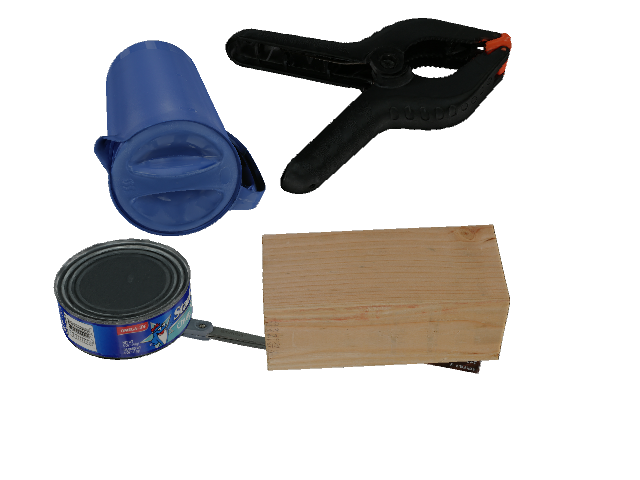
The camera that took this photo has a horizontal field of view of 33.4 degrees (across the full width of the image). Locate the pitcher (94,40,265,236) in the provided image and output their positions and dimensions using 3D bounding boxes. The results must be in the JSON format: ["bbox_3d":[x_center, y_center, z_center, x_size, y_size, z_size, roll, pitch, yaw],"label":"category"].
[{"bbox_3d":[-0.159,-0.118,1.151,0.145,0.149,0.243,-22,36,0],"label":"pitcher"}]

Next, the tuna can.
[{"bbox_3d":[-0.125,0.037,0.683,0.086,0.034,0.086,0,36,0],"label":"tuna can"}]

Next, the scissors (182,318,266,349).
[{"bbox_3d":[-0.121,0.075,1.034,0.201,0.016,0.096,3,32,-4],"label":"scissors"}]

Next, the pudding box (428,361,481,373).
[{"bbox_3d":[0.122,0.085,1.139,0.113,0.090,0.039,9,23,7],"label":"pudding box"}]

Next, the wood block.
[{"bbox_3d":[0.053,0.051,0.946,0.206,0.091,0.090,-3,-43,-2],"label":"wood block"}]

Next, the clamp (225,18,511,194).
[{"bbox_3d":[0.036,-0.085,0.631,0.171,0.120,0.039,-9,-27,-6],"label":"clamp"}]
